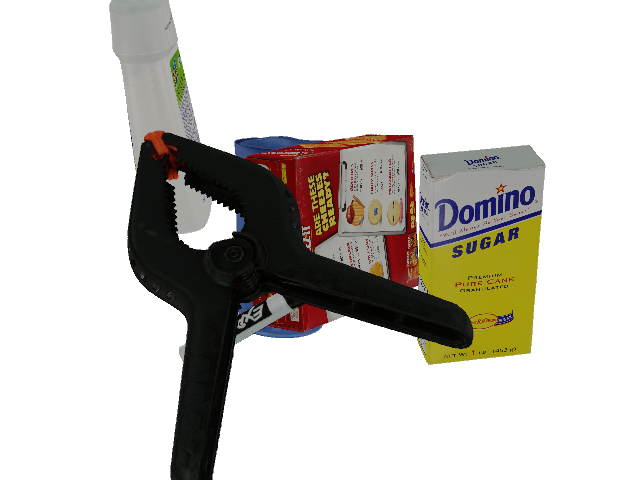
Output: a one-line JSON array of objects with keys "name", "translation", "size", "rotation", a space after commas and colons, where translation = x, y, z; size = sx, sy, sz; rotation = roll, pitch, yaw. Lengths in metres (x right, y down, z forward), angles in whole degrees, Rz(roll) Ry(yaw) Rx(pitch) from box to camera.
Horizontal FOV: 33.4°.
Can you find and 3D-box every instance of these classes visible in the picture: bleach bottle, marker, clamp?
[{"name": "bleach bottle", "translation": [-0.147, -0.131, 0.959], "size": [0.068, 0.251, 0.102], "rotation": [-6, 37, -1]}, {"name": "marker", "translation": [-0.051, 0.060, 0.792], "size": [0.121, 0.020, 0.020], "rotation": [-30, -7, 13]}, {"name": "clamp", "translation": [-0.031, 0.016, 0.559], "size": [0.164, 0.210, 0.036], "rotation": [-23, -32, -9]}]

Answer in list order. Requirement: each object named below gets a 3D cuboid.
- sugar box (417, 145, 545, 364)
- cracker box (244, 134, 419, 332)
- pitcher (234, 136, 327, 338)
[{"name": "sugar box", "translation": [0.128, 0.014, 0.868], "size": [0.093, 0.176, 0.048], "rotation": [-6, 31, -7]}, {"name": "cracker box", "translation": [0.016, -0.016, 1.061], "size": [0.072, 0.164, 0.213], "rotation": [4, 12, 35]}, {"name": "pitcher", "translation": [-0.044, -0.005, 1.318], "size": [0.145, 0.243, 0.148], "rotation": [12, 15, 39]}]
